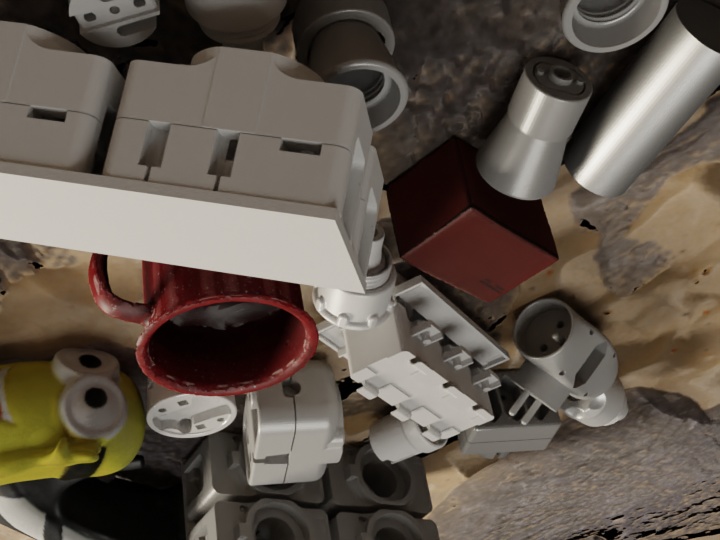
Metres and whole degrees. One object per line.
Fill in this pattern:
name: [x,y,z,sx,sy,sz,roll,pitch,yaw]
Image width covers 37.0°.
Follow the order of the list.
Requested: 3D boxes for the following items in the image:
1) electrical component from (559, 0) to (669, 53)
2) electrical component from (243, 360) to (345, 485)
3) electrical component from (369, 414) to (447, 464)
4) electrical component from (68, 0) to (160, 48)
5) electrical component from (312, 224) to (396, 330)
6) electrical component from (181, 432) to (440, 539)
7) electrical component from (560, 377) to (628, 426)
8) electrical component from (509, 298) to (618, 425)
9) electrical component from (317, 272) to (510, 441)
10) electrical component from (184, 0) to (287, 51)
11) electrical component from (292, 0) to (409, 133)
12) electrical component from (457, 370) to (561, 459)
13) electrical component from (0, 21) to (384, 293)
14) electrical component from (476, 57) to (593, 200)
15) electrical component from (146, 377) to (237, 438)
electrical component: [0.100,-0.126,0.453,0.045,0.055,0.045,-7,144,-5]
electrical component: [-0.045,0.104,0.731,0.059,0.053,0.095,-2,143,-13]
electrical component: [0.035,0.118,0.786,0.046,0.040,0.040,-30,141,33]
electrical component: [-0.097,-0.116,0.422,0.040,0.046,0.040,-7,144,-5]
electrical component: [0.000,0.000,0.610,0.048,0.048,0.062,-1,136,-14]
electrical component: [-0.032,0.186,0.802,0.186,0.105,0.060,12,138,-29]
electrical component: [0.174,0.093,0.784,0.043,0.043,0.062,-33,140,27]
electrical component: [0.128,0.068,0.719,0.079,0.043,0.077,-54,137,-2]
electrical component: [0.037,0.058,0.683,0.079,0.063,0.121,-26,142,21]
electrical component: [-0.051,-0.113,0.442,0.043,0.043,0.062,-8,146,-5]
electrical component: [-0.005,-0.093,0.470,0.045,0.055,0.045,-7,144,-5]
electrical component: [0.100,0.113,0.788,0.066,0.047,0.076,-1,143,-13]
electrical component: [-0.089,-0.045,0.445,0.186,0.060,0.105,8,166,8]
electrical component: [0.089,-0.073,0.537,0.044,0.044,0.065,2,138,-17]
electrical component: [-0.107,0.071,0.675,0.055,0.047,0.055,-7,144,-5]
